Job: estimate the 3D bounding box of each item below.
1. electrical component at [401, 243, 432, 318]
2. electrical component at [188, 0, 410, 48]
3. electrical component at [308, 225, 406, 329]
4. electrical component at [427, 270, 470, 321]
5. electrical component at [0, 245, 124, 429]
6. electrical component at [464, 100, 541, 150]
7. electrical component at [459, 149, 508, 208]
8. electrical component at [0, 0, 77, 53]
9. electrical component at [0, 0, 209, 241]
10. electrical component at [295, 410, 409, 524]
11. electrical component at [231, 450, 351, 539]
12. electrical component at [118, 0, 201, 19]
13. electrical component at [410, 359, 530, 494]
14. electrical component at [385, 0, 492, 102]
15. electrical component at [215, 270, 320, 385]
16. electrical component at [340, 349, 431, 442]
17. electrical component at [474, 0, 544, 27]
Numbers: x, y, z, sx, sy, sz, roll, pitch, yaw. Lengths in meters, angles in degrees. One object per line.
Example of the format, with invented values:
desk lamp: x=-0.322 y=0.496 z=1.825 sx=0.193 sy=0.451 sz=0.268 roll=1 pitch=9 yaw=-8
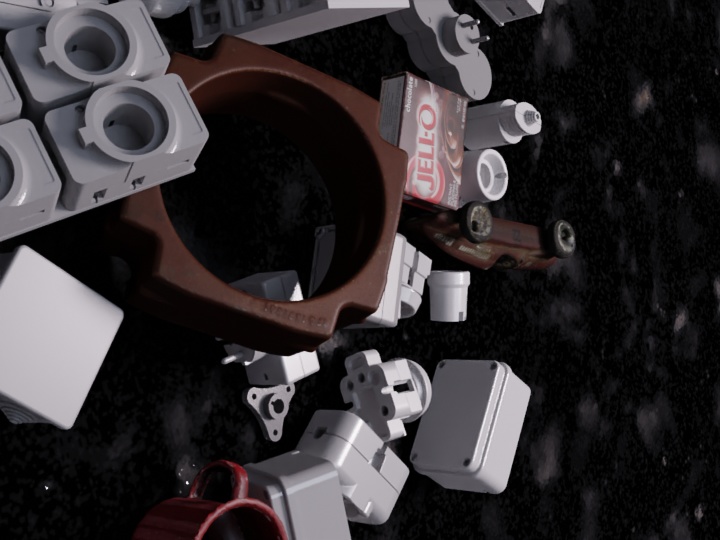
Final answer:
electrical component: x=0.033 y=0.010 z=0.961 sx=0.066 sy=0.048 sz=0.055 roll=34 pitch=55 yaw=-39
electrical component: x=-0.051 y=-0.214 z=0.814 sx=0.089 sy=0.150 sz=0.061 roll=-16 pitch=99 yaw=-46
electrical component: x=0.000 y=0.000 z=0.914 sx=0.061 sy=0.062 sz=0.096 roll=19 pitch=73 yaw=-44
electrical component: x=0.084 y=0.024 z=1.017 sx=0.040 sy=0.040 sz=0.046 roll=-3 pitch=94 yaw=-47
electrical component: x=-0.215 y=0.044 z=0.693 sx=0.100 sy=0.048 sz=0.099 roll=40 pitch=59 yaw=-37
electrical component: x=0.142 y=-0.145 z=1.063 sx=0.043 sy=0.081 sz=0.043 roll=5 pitch=83 yaw=-46
electrical component: x=0.111 y=-0.090 z=1.050 sx=0.055 sy=0.047 sz=0.055 roll=5 pitch=83 yaw=-46
electrical component: x=-0.240 y=-0.199 z=0.682 sx=0.109 sy=0.056 sz=0.108 roll=0 pitch=87 yaw=-47
electrical component: x=-0.199 y=-0.087 z=0.649 sx=0.186 sy=0.060 sz=0.105 roll=-24 pitch=82 yaw=-27
electrical component: x=-0.010 y=0.168 z=0.894 sx=0.095 sy=0.054 sz=0.059 roll=50 pitch=54 yaw=-31
electrical component: x=-0.051 y=0.203 z=0.826 sx=0.057 sy=0.078 sz=0.113 roll=-15 pitch=98 yaw=-30
electrical component: x=-0.145 y=-0.207 z=0.794 sx=0.062 sy=0.048 sz=0.048 roll=-6 pitch=91 yaw=-54
electrical component: x=0.102 y=0.143 z=0.998 sx=0.057 sy=0.078 sz=0.113 roll=41 pitch=59 yaw=-40
electrical component: x=0.088 y=-0.219 z=1.017 sx=0.138 sy=0.074 sz=0.052 roll=52 pitch=52 yaw=-30
electrical component: x=-0.081 y=0.050 z=0.834 sx=0.076 sy=0.047 sz=0.083 roll=-22 pitch=102 yaw=-45
electrical component: x=0.025 y=0.107 z=0.932 sx=0.057 sy=0.058 sz=0.078 roll=-5 pitch=73 yaw=-49
electrical component: x=0.124 y=-0.347 z=1.077 sx=0.186 sy=0.060 sz=0.105 roll=34 pitch=63 yaw=-39
